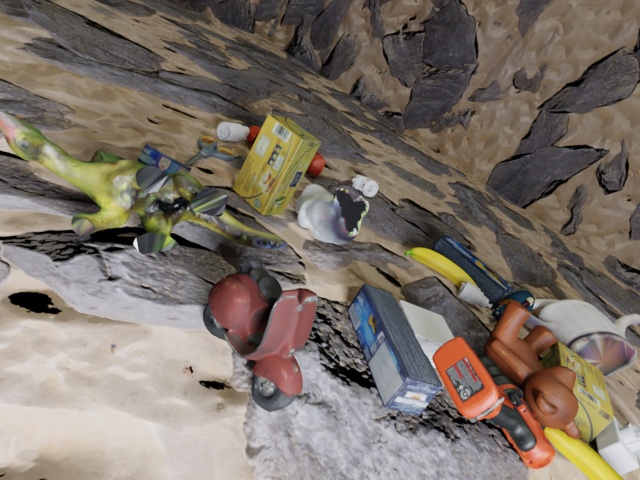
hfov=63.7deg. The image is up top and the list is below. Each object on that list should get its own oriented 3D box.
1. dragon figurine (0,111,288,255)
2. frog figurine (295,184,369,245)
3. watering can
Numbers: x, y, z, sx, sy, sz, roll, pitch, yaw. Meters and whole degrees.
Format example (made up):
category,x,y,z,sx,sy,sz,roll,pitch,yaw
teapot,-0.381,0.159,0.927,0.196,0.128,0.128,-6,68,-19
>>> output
category,x,y,z,sx,sy,sz,roll,pitch,yaw
dragon figurine,-0.252,-0.080,0.757,0.407,0.121,0.246,21,14,-45
frog figurine,0.003,-0.052,1.033,0.159,0.122,0.138,1,8,41
watering can,0.633,0.208,1.175,0.347,0.102,0.228,7,25,-8
